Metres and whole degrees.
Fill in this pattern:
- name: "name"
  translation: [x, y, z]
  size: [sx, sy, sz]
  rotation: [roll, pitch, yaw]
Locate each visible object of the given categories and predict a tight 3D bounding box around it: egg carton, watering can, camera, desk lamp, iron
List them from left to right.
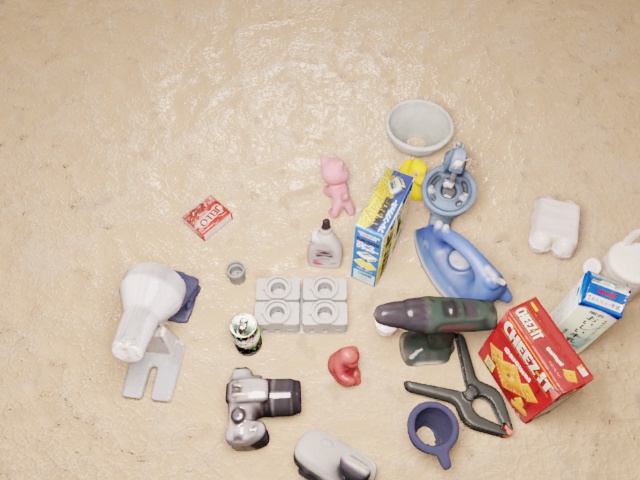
- name: "desk lamp"
  translation: [-0.319, 0.174, 1.074]
  size: [0.118, 0.214, 0.203]
  rotation: [4, 59, 3]
- name: "camera"
  translation: [-0.103, 0.307, 1.061]
  size: [0.137, 0.101, 0.143]
  rotation: [-2, 59, -1]
- name: "iron"
  translation: [0.289, 0.038, 1.197]
  size: [0.119, 0.141, 0.257]
  rotation: [-32, 64, -17]
- name: "egg carton"
  translation: [0.523, -0.029, 1.279]
  size: [0.107, 0.069, 0.150]
  rotation: [13, 60, 8]
- name: "watering can"
  translation: [0.621, 0.054, 1.157]
  size: [0.173, 0.194, 0.100]
  rotation: [-27, 63, -15]

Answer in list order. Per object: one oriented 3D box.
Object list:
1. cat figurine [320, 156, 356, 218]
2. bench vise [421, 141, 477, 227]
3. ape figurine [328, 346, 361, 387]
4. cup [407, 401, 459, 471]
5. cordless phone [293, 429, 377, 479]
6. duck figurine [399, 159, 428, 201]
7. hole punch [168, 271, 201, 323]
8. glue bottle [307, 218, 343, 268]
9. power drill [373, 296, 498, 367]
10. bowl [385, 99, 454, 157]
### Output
- name: "cat figurine"
  translation: [0.041, -0.131, 1.311]
  size: [0.067, 0.118, 0.127]
  rotation: [-13, 60, -8]
- name: "bench vise"
  translation: [0.282, -0.150, 1.263]
  size: [0.121, 0.220, 0.207]
  rotation: [-1, 59, 0]
- name: "ape figurine"
  translation: [0.053, 0.237, 1.108]
  size: [0.076, 0.092, 0.078]
  rotation: [25, 63, 15]
- name: "cup"
  translation: [0.203, 0.360, 1.033]
  size: [0.092, 0.095, 0.117]
  rotation: [-14, 60, -8]
- name: "cordless phone"
  translation: [0.026, 0.372, 0.973]
  size: [0.147, 0.185, 0.094]
  rotation: [24, 62, 14]
- name: "duck figurine"
  translation: [0.225, -0.156, 1.344]
  size: [0.077, 0.086, 0.104]
  rotation: [-15, 60, -8]
- name: "hole punch"
  translation: [-0.313, 0.105, 1.185]
  size: [0.108, 0.091, 0.101]
  rotation: [11, 60, 7]
- name: "glue bottle"
  translation: [0.011, 0.004, 1.198]
  size: [0.078, 0.173, 0.037]
  rotation: [2, 59, 1]
- name: "power drill"
  translation: [0.208, 0.168, 1.081]
  size: [0.229, 0.208, 0.075]
  rotation: [-6, 59, -3]
- name: "bowl"
  translation: [0.241, -0.264, 1.414]
  size: [0.167, 0.075, 0.167]
  rotation: [0, 59, 0]
